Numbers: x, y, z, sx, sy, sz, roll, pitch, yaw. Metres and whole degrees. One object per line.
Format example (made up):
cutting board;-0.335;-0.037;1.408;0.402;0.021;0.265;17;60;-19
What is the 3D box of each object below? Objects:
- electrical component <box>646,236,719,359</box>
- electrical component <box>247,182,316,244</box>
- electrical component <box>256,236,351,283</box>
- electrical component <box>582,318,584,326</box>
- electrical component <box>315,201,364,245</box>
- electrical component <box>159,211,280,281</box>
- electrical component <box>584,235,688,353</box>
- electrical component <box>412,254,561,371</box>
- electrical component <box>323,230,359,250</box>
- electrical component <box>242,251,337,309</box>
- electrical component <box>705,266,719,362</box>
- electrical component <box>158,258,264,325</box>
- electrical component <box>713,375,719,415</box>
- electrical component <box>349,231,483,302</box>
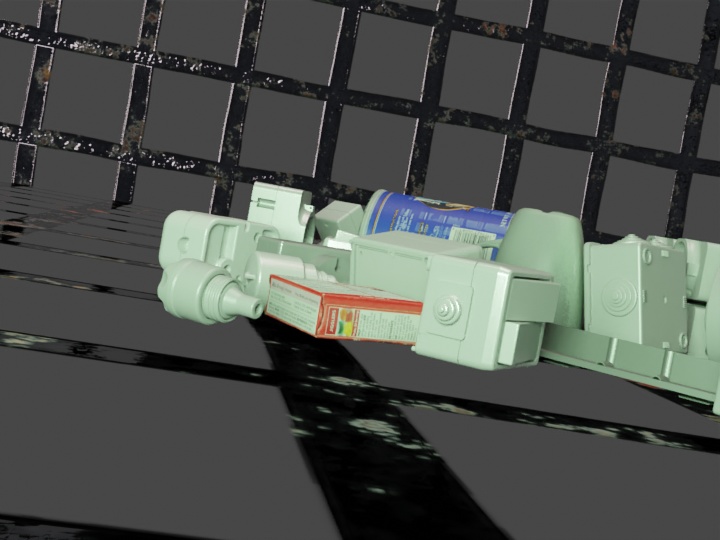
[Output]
electrical component;0.301;0.026;0.986;0.060;0.105;0.186;10;3;-1
electrical component;-0.076;-0.035;1.033;0.056;0.089;0.050;11;3;8
electrical component;-0.028;0.007;0.815;0.083;0.047;0.076;8;3;-34
electrical component;0.177;0.038;0.979;0.044;0.044;0.065;9;8;-12
electrical component;-0.026;-0.021;1.198;0.076;0.083;0.047;-37;31;-29
electrical component;-0.122;-0.019;0.914;0.059;0.053;0.095;12;4;35
electrical component;0.220;0.024;0.851;0.048;0.099;0.100;-4;-7;40
electrical component;0.077;0.026;0.656;0.061;0.061;0.096;12;3;29
electrical component;0.000;0.000;0.901;0.096;0.061;0.061;10;3;-1
electrical component;-0.045;0.011;0.738;0.078;0.040;0.040;9;3;-21
electrical component;0.291;0.037;0.794;0.060;0.108;0.108;5;-1;39
electrical component;-0.082;0.015;0.606;0.061;0.035;0.035;15;5;29
electrical component;0.253;0.068;0.579;0.100;0.048;0.100;9;3;-22
electrical component;0.036;0.008;0.758;0.096;0.061;0.061;13;17;43
